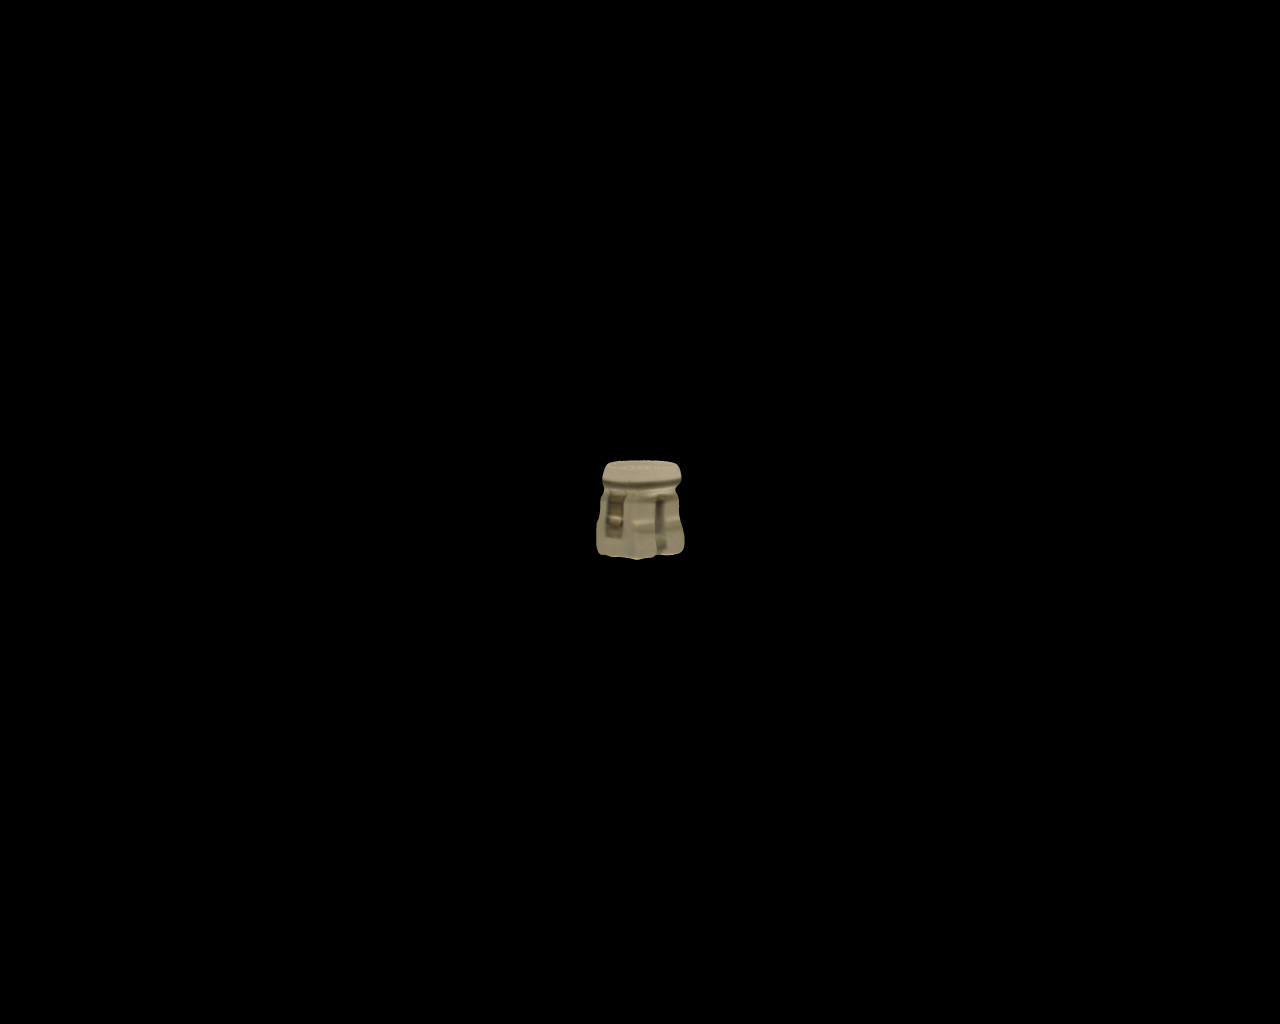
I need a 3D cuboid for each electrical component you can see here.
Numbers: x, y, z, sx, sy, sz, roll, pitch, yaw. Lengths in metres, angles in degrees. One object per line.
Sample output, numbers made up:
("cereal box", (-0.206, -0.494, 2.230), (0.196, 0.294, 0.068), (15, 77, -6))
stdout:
("electrical component", (0.001, -0.003, 0.650), (0.048, 0.055, 0.066), (6, 9, 43))
